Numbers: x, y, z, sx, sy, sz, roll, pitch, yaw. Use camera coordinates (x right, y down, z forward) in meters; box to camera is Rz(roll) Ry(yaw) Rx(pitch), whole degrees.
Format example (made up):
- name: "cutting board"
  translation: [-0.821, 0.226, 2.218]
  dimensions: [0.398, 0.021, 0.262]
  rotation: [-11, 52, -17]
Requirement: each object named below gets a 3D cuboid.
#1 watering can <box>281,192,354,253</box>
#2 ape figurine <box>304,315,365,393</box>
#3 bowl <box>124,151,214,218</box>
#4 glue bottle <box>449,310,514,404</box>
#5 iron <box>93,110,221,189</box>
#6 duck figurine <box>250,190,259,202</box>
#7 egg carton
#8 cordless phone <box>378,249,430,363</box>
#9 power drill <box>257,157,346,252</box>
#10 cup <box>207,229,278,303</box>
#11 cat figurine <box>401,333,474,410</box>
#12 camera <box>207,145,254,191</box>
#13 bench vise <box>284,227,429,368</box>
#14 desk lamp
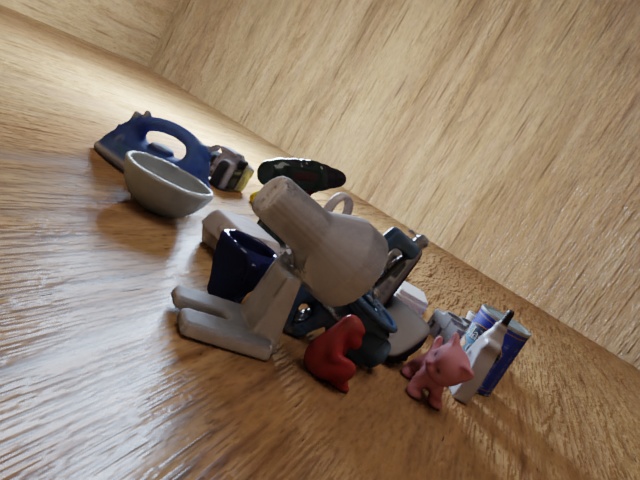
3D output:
- name: "watering can"
  translation: [0.011, 0.004, 1.056]
  dimensions: [0.172, 0.194, 0.101]
  rotation: [31, 11, 6]
- name: "ape figurine"
  translation: [0.027, 0.142, 0.758]
  dimensions: [0.076, 0.092, 0.078]
  rotation: [31, 11, 2]
- name: "bowl"
  translation: [-0.280, -0.088, 1.021]
  dimensions: [0.167, 0.074, 0.167]
  rotation: [29, 11, -6]
- name: "glue bottle"
  translation: [0.278, 0.192, 0.972]
  dimensions: [0.037, 0.173, 0.078]
  rotation: [30, 11, -1]
- name: "iron"
  translation: [-0.327, -0.186, 1.160]
  dimensions: [0.258, 0.141, 0.119]
  rotation: [31, 11, 5]
- name: "duck figurine"
  translation: [-0.136, -0.128, 1.541]
  dimensions: [0.077, 0.086, 0.105]
  rotation: [35, 12, 22]
- name: "egg carton"
  translation: [-0.139, 0.005, 0.992]
  dimensions: [0.108, 0.069, 0.149]
  rotation: [17, 17, -49]
- name: "cordless phone"
  translation: [0.134, 0.101, 0.970]
  dimensions: [0.147, 0.185, 0.094]
  rotation: [38, 13, 35]
- name: "power drill"
  translation: [-0.060, -0.079, 1.201]
  dimensions: [0.075, 0.208, 0.230]
  rotation: [38, 13, 35]
- name: "cup"
  translation: [-0.113, 0.049, 0.795]
  dimensions: [0.092, 0.095, 0.117]
  rotation: [26, 12, -20]
- name: "cat figurine"
  translation: [0.186, 0.191, 0.880]
  dimensions: [0.067, 0.117, 0.128]
  rotation: [29, 11, -7]
- name: "camera"
  translation: [-0.259, -0.203, 1.516]
  dimensions: [0.136, 0.101, 0.143]
  rotation: [33, 11, 14]
- name: "bench vise"
  translation: [0.050, 0.063, 0.832]
  dimensions: [0.208, 0.219, 0.121]
  rotation: [25, 12, -26]
- name: "desk lamp"
  translation: [-0.044, 0.038, 0.715]
  dimensions: [0.204, 0.213, 0.117]
  rotation: [23, 13, -31]
